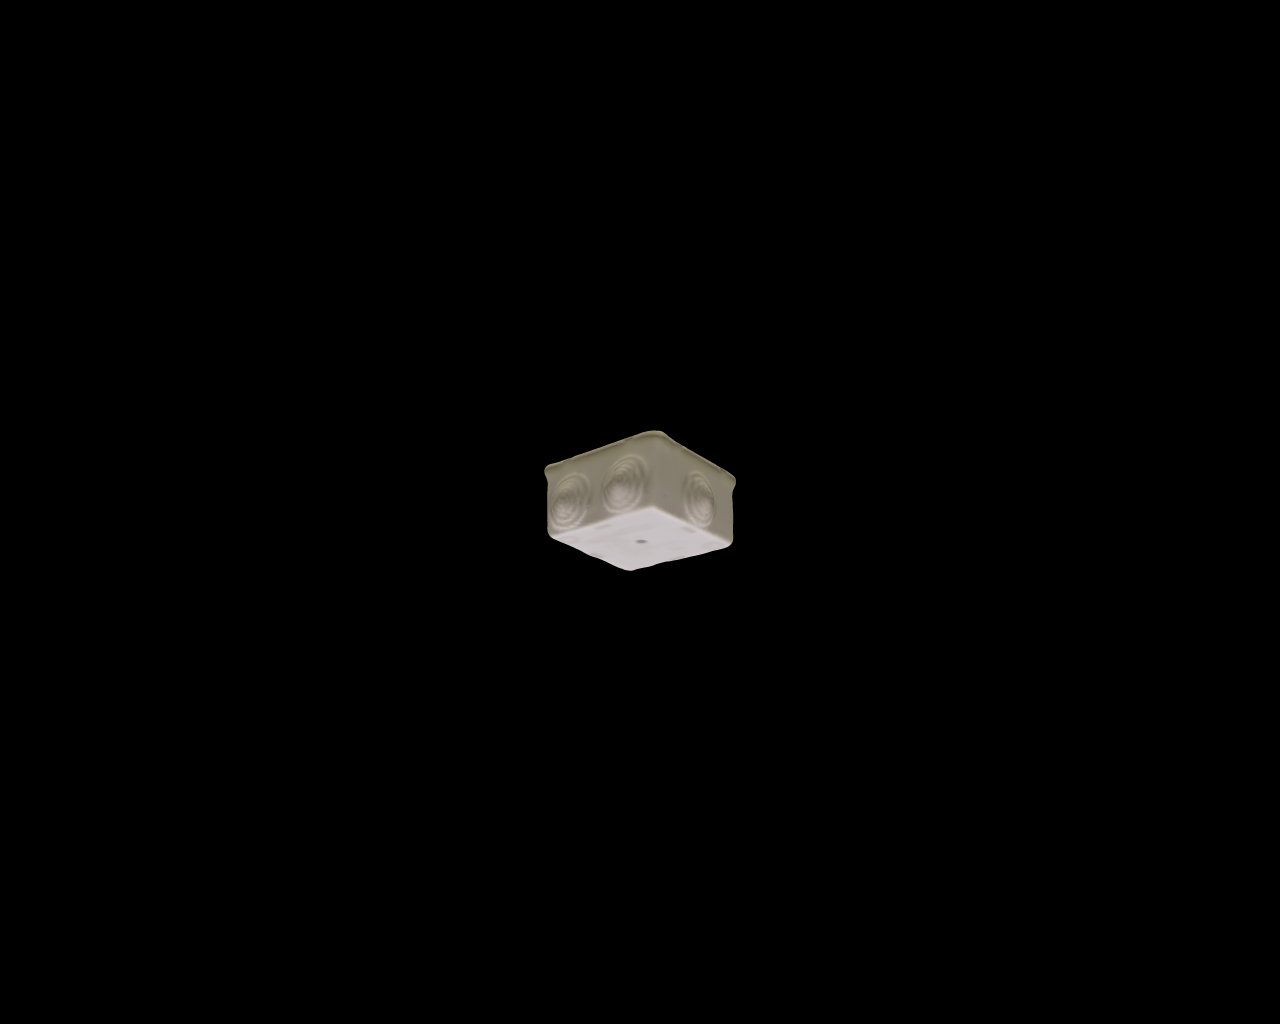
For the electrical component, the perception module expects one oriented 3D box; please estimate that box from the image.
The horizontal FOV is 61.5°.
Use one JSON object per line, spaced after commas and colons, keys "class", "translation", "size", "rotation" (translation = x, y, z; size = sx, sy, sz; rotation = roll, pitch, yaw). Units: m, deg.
{"class": "electrical component", "translation": [0.001, -0.003, 0.650], "size": [0.099, 0.048, 0.099], "rotation": [-16, -27, 34]}
